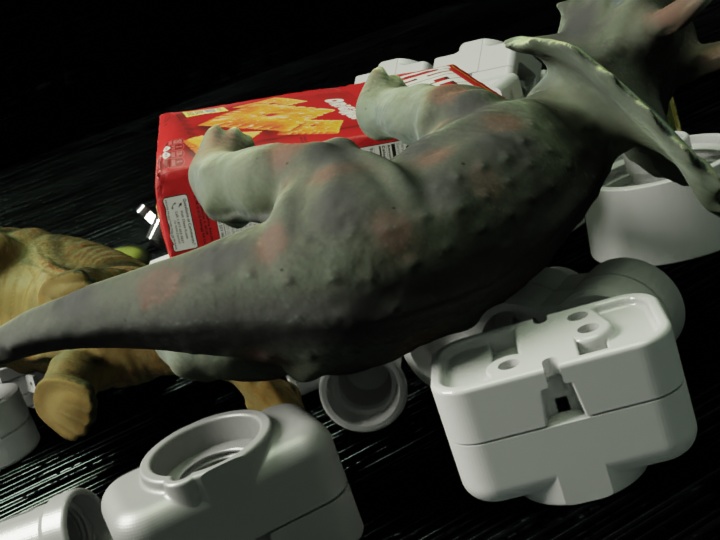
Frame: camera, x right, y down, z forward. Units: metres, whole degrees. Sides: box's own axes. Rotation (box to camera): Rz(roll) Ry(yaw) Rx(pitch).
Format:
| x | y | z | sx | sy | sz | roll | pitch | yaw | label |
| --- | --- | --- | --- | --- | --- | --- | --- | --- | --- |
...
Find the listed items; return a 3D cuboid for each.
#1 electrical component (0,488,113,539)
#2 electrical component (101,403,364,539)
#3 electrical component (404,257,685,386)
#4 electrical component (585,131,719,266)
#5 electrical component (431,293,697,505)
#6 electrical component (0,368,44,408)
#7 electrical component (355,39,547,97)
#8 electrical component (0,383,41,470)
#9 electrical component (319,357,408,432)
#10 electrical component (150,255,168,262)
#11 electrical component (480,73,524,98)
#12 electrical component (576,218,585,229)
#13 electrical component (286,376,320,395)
| x | y | z | sx | sy | sz | roll | pitch | yaw | label |
| --- | --- | --- | --- | --- | --- | --- | --- | --- | --- |
| -0.142 | 0.125 | 0.490 | 0.046 | 0.040 | 0.040 | -20 | 15 | 15 | electrical component |
| -0.054 | 0.097 | 0.445 | 0.095 | 0.059 | 0.054 | -24 | 17 | -17 | electrical component |
| 0.095 | 0.022 | 0.540 | 0.138 | 0.052 | 0.074 | -6 | 20 | 37 | electrical component |
| 0.188 | -0.051 | 0.662 | 0.108 | 0.060 | 0.108 | -17 | 16 | 5 | electrical component |
| 0.082 | 0.054 | 0.435 | 0.095 | 0.059 | 0.053 | -16 | 16 | 10 | electrical component |
| -0.246 | 0.079 | 0.741 | 0.055 | 0.048 | 0.066 | -22 | 14 | -39 | electrical component |
| 0.093 | -0.156 | 1.014 | 0.186 | 0.060 | 0.105 | -4 | -21 | 41 | electrical component |
| -0.267 | 0.101 | 0.640 | 0.138 | 0.073 | 0.052 | -29 | 19 | -33 | electrical component |
| 0.004 | 0.053 | 0.563 | 0.044 | 0.044 | 0.065 | -16 | 12 | 8 | electrical component |
| -0.138 | 0.019 | 0.809 | 0.080 | 0.051 | 0.080 | -17 | 16 | 5 | electrical component |
| 0.114 | -0.112 | 0.894 | 0.050 | 0.089 | 0.056 | -8 | 19 | 30 | electrical component |
| 0.079 | -0.036 | 0.740 | 0.109 | 0.056 | 0.109 | 0 | 24 | 48 | electrical component |
| -0.014 | 0.034 | 0.634 | 0.077 | 0.044 | 0.079 | -22 | 17 | -12 | electrical component |
